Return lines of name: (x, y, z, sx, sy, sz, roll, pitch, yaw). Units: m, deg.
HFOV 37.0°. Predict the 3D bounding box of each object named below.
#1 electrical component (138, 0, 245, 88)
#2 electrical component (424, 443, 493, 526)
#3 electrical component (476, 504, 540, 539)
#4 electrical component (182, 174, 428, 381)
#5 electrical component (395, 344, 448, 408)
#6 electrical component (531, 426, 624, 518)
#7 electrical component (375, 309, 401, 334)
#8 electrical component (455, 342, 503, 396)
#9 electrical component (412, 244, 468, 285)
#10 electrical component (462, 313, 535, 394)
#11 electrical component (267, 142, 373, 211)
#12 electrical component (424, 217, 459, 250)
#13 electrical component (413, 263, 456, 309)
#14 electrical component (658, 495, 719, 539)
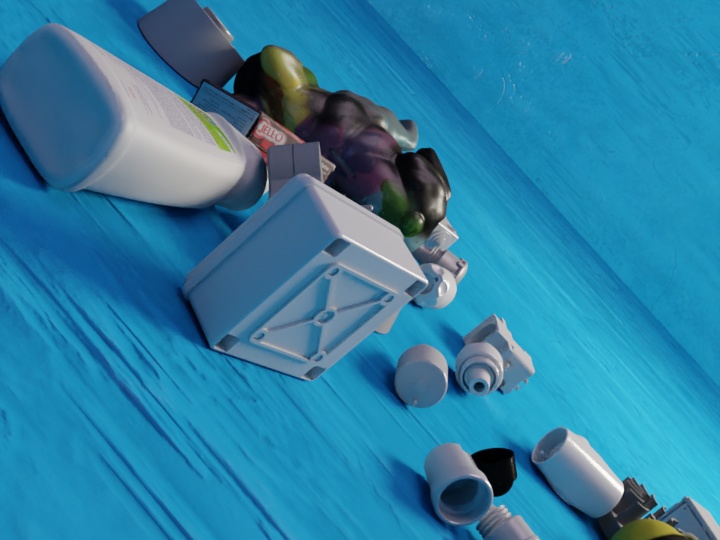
electrical component: (-0.158, -0.216, 1.027, 0.099, 0.064, 0.099, 51, 2, -2)
electrical component: (0.064, 0.142, 0.721, 0.040, 0.040, 0.046, 41, 10, -21)
electrical component: (0.095, 0.177, 0.728, 0.061, 0.035, 0.035, 52, 15, 25)
electrical component: (-0.032, 0.008, 0.662, 0.109, 0.109, 0.056, 27, 27, -53)
electrical component: (0.049, 0.078, 0.840, 0.040, 0.040, 0.078, 45, 15, -8)
electrical component: (0.197, 0.177, 0.987, 0.077, 0.044, 0.079, 44, 15, -12)
electrical component: (0.000, 0.000, 0.906, 0.099, 0.064, 0.099, 30, 19, -11)
electrical component: (0.106, 0.092, 0.957, 0.043, 0.043, 0.062, 45, 16, -8)
electrical component: (0.079, -0.005, 1.134, 0.062, 0.048, 0.048, 40, 15, 1)
electrical component: (0.139, 0.085, 1.069, 0.064, 0.042, 0.081, 45, 15, -13)
electrical component: (-0.027, -0.034, 0.772, 0.052, 0.074, 0.138, 85, 0, -54)
electrical component: (0.056, -0.063, 1.207, 0.100, 0.048, 0.099, 34, 20, -41)
electrical component: (0.075, 0.018, 1.062, 0.043, 0.043, 0.062, 54, 15, 24)
electrical component: (0.337, 0.285, 1.065, 0.061, 0.062, 0.096, 36, 18, -37)
